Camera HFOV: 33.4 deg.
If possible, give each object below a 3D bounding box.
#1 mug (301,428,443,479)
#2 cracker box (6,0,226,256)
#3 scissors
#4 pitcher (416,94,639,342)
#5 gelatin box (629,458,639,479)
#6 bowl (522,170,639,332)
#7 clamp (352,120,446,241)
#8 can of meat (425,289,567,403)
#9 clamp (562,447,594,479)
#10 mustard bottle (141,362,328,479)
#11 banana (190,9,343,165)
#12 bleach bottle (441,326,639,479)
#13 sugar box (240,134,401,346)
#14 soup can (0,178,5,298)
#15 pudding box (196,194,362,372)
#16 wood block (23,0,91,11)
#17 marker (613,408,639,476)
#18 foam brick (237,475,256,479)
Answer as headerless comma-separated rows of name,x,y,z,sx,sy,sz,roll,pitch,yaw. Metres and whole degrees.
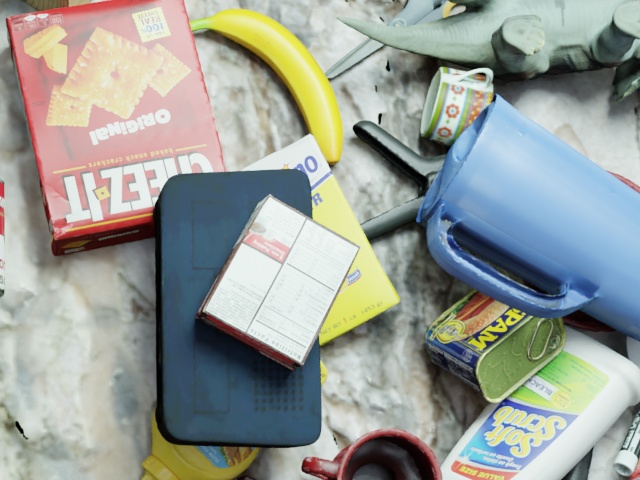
mug,0.040,0.211,0.928,0.117,0.082,0.093,15,73,-8
cracker box,-0.182,-0.109,0.969,0.164,0.072,0.214,-12,80,-14
scissors,0.097,-0.208,1.083,0.096,0.016,0.201,37,72,0
pitcher,0.212,-0.005,0.939,0.243,0.145,0.149,31,99,-2
gelatin box,0.339,0.223,0.999,0.089,0.030,0.073,43,48,-4
bowl,0.257,0.014,1.036,0.162,0.055,0.162,2,75,-8
clamp,0.101,-0.039,1.030,0.171,0.039,0.120,15,84,-4
can of meat,0.158,0.090,0.977,0.102,0.084,0.057,-35,122,-18
clamp,0.226,0.261,0.978,0.209,0.036,0.164,-26,81,-21
mustard bottle,-0.088,0.154,0.928,0.096,0.058,0.191,45,71,-3
banana,-0.036,-0.161,1.035,0.198,0.037,0.069,44,88,3
bleach bottle,0.178,0.196,0.960,0.103,0.068,0.250,31,69,35
sugar box,-0.007,0.001,0.981,0.093,0.048,0.176,-29,85,2
soup can,-0.306,-0.002,0.918,0.068,0.069,0.102,-1,77,-12
pudding box,-0.032,0.034,0.841,0.090,0.039,0.113,30,73,-7
wood block,-0.215,-0.317,1.007,0.091,0.090,0.206,33,71,-3
marker,0.307,0.172,1.011,0.020,0.020,0.121,39,54,0
foam brick,-0.044,0.242,0.919,0.078,0.051,0.053,24,72,-5
